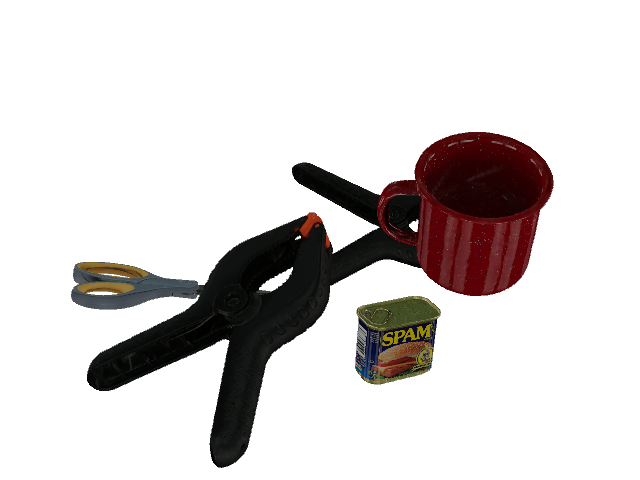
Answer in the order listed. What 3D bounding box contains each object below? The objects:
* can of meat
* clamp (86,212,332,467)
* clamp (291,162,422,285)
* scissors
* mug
[{"bbox_3d":[0.093,0.123,1.316,0.102,0.084,0.057,-9,29,-24],"label":"can of meat"},{"bbox_3d":[-0.044,0.055,0.634,0.120,0.171,0.039,36,-21,33],"label":"clamp"},{"bbox_3d":[0.065,-0.006,1.033,0.210,0.164,0.036,5,-39,6],"label":"clamp"},{"bbox_3d":[-0.133,0.049,0.955,0.202,0.016,0.096,10,20,11],"label":"scissors"},{"bbox_3d":[0.098,-0.016,0.747,0.117,0.081,0.093,2,45,2],"label":"mug"}]
